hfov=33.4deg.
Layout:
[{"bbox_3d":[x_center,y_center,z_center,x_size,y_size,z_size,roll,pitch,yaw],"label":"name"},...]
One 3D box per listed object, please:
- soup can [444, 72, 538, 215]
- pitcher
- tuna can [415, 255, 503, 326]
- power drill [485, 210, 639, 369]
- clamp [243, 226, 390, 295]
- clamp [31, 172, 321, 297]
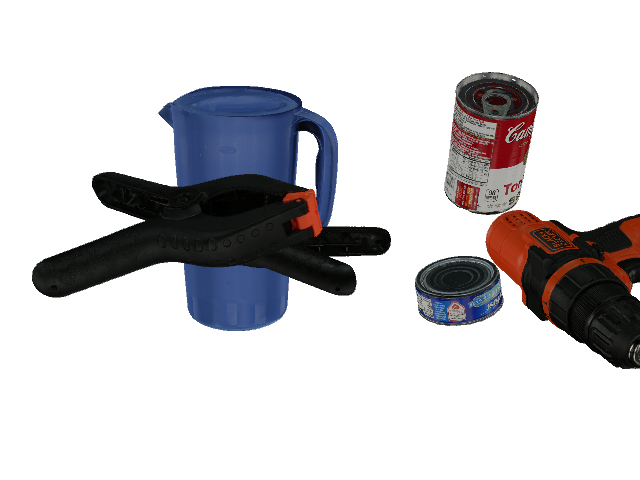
[{"bbox_3d":[0.142,-0.081,0.902,0.068,0.102,0.068,1,40,-1],"label":"soup can"},{"bbox_3d":[-0.076,-0.033,1.106,0.144,0.243,0.149,-11,24,-28],"label":"pitcher"},{"bbox_3d":[0.138,0.049,1.062,0.086,0.034,0.086,-9,25,4],"label":"tuna can"},{"bbox_3d":[0.231,0.018,0.735,0.187,0.057,0.184,-9,28,-16],"label":"power drill"},{"bbox_3d":[-0.049,0.006,0.893,0.210,0.036,0.164,6,12,6],"label":"clamp"},{"bbox_3d":[-0.088,-0.005,0.646,0.172,0.039,0.120,-1,40,23],"label":"clamp"}]
